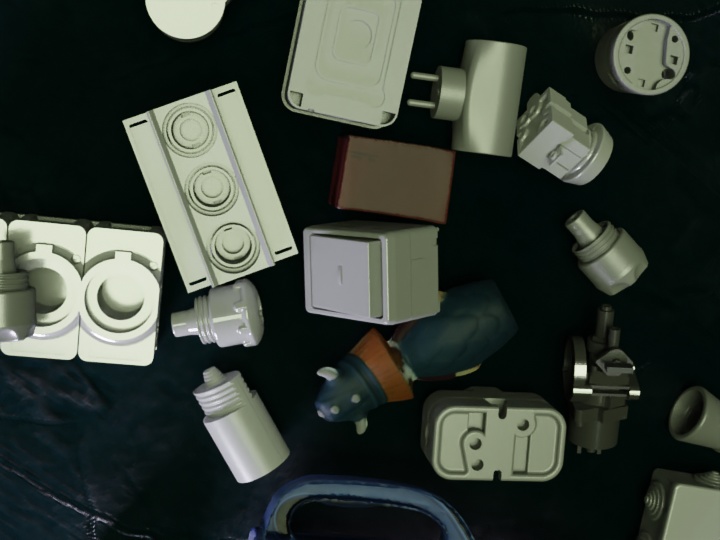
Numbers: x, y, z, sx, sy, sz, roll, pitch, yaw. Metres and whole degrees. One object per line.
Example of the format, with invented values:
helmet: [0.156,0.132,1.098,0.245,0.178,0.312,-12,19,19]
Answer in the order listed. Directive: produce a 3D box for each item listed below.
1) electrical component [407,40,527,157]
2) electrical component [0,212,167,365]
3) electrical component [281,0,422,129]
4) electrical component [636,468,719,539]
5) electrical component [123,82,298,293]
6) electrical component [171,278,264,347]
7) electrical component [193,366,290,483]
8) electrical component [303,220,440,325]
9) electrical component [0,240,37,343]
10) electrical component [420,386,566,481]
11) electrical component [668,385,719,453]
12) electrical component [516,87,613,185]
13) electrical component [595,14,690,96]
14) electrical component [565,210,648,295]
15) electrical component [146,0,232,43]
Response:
electrical component: [0.073,-0.122,0.753,0.079,0.043,0.077,6,97,-8]
electrical component: [-0.211,0.011,0.726,0.150,0.061,0.089,5,97,-8]
electrical component: [-0.005,-0.157,0.731,0.078,0.057,0.113,11,96,-9]
electrical component: [0.262,0.203,0.820,0.100,0.048,0.099,10,96,-9]
electrical component: [-0.100,-0.056,0.730,0.079,0.063,0.121,-20,100,-4]
electrical component: [-0.100,0.033,0.753,0.062,0.048,0.048,-10,99,1]
electrical component: [-0.088,0.105,0.764,0.043,0.043,0.081,-29,100,-3]
electrical component: [0.000,0.000,0.738,0.061,0.096,0.061,-10,102,-45]
electrical component: [-0.224,0.013,0.670,0.043,0.043,0.062,1,96,-7]
electrical component: [0.094,0.118,0.781,0.095,0.059,0.053,3,98,-8]
electrical component: [0.274,0.120,0.815,0.065,0.044,0.044,25,94,-15]
electrical component: [0.145,-0.091,0.762,0.055,0.066,0.048,30,128,-18]
electrical component: [0.198,-0.151,0.763,0.055,0.047,0.055,-1,98,-7]
electrical component: [0.175,-0.016,0.781,0.043,0.043,0.062,-43,100,0]
electrical component: [-0.084,-0.209,0.705,0.138,0.073,0.052,-45,101,1]
